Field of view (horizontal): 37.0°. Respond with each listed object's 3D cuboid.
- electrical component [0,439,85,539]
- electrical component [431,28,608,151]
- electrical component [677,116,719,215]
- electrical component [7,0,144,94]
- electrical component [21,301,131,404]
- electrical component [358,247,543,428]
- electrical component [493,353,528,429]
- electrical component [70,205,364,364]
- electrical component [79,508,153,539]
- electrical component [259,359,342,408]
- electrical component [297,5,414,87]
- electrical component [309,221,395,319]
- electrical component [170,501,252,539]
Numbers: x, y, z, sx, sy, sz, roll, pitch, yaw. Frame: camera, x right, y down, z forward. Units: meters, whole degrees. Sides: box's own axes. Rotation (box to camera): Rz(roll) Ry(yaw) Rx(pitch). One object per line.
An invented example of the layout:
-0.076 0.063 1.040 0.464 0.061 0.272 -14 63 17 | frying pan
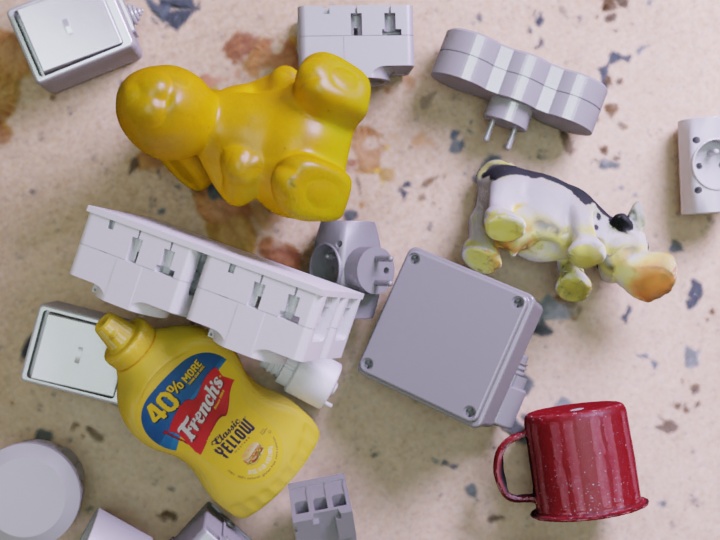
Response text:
-0.255 0.171 0.836 0.080 0.051 0.080 0 91 -5 | electrical component
0.122 -0.133 0.860 0.138 0.052 0.073 20 89 -4 | electrical component
0.301 -0.085 0.879 0.079 0.044 0.077 -3 91 -5 | electrical component
-0.213 -0.185 0.830 0.096 0.061 0.061 -23 93 -3 | electrical component
-0.206 0.065 0.834 0.096 0.061 0.061 15 90 -4 | electrical component
0.071 0.053 0.839 0.109 0.056 0.108 24 89 22 | electrical component
0.116 0.092 0.869 0.040 0.040 0.078 23 89 -4 | electrical component
-0.105 0.014 0.792 0.186 0.105 0.060 19 92 15 | electrical component
-0.195 0.243 0.817 0.060 0.108 0.108 26 89 -10 | electrical component
-0.051 0.079 0.856 0.078 0.040 0.040 28 89 -4 | electrical component
-0.004 -0.176 0.851 0.089 0.050 0.055 -2 91 -4 | electrical component
0.000 0.000 0.842 0.044 0.079 0.077 1 91 -37 | electrical component
-0.096 0.240 0.821 0.109 0.109 0.056 43 85 -4 | electrical component
